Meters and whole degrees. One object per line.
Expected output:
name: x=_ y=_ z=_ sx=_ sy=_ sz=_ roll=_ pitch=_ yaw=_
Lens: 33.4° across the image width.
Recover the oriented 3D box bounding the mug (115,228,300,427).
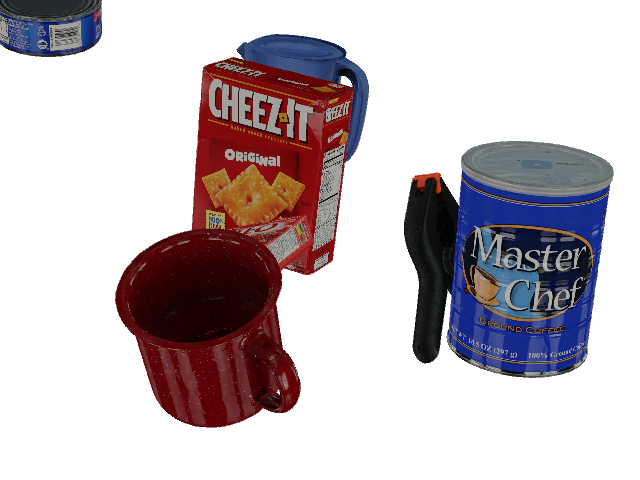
mug: x=-0.055 y=0.059 z=0.612 sx=0.117 sy=0.081 sz=0.093 roll=29 pitch=53 yaw=31

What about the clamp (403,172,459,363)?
clamp: x=0.107 y=0.027 z=0.985 sx=0.039 sy=0.171 sz=0.120 roll=-11 pitch=13 yaw=35

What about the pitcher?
pitcher: x=-0.034 y=-0.144 z=1.418 sx=0.144 sy=0.243 sz=0.149 roll=-4 pitch=25 yaw=-22

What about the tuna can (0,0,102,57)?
tuna can: x=-0.215 y=-0.177 z=0.840 sx=0.086 sy=0.034 sz=0.086 roll=4 pitch=35 yaw=-3

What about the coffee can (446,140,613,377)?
coffee can: x=0.146 y=0.011 z=0.755 sx=0.103 sy=0.140 sz=0.103 roll=2 pitch=22 yaw=-1

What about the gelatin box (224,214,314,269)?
gelatin box: x=-0.061 y=0.009 z=0.867 sx=0.089 sy=0.030 sz=0.073 roll=-9 pitch=16 yaw=32

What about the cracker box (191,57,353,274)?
cracker box: x=-0.060 y=-0.084 z=1.217 sx=0.164 sy=0.214 sz=0.072 roll=18 pitch=26 yaw=24
